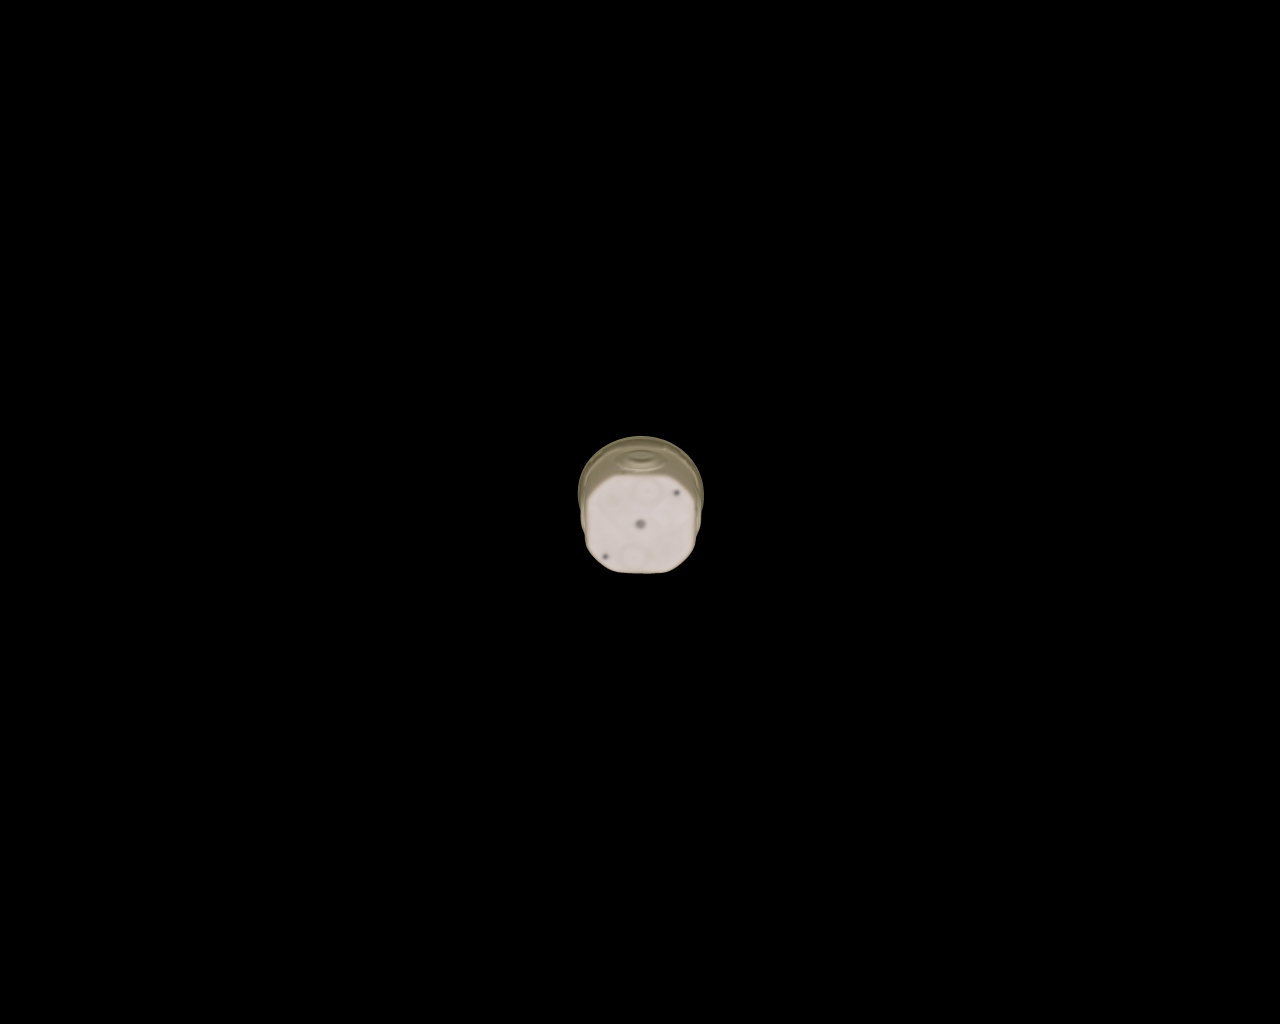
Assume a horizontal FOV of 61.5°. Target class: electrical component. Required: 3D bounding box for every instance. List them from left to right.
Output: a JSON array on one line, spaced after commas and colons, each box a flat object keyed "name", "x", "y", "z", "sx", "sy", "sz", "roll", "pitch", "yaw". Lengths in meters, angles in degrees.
[{"name": "electrical component", "x": 0.001, "y": -0.003, "z": 0.650, "sx": 0.080, "sy": 0.080, "sz": 0.051, "roll": 0, "pitch": 24, "yaw": 0}]
